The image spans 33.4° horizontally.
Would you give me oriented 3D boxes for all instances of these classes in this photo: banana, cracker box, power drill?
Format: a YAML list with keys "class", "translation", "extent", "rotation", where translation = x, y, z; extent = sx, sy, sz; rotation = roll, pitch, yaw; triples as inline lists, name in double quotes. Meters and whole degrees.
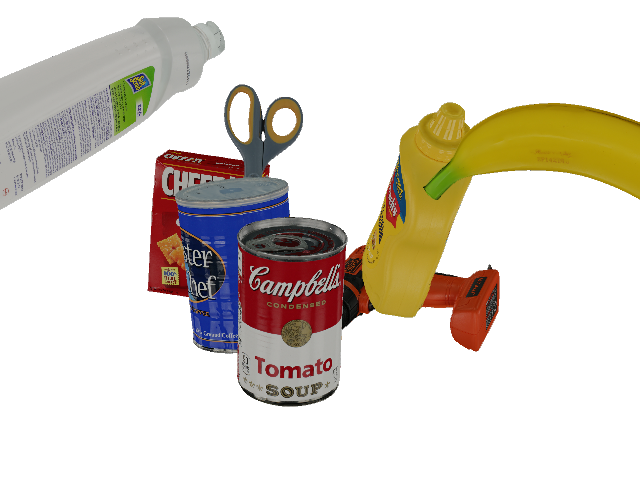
- class: "banana"
  translation: [0.160, -0.033, 0.582]
  extent: [0.198, 0.070, 0.037]
  rotation: [16, 18, 13]
- class: "cracker box"
  translation: [-0.171, -0.018, 1.621]
  extent: [0.164, 0.214, 0.072]
  rotation: [9, 18, 8]
- class: "power drill"
  translation: [0.087, 0.067, 1.138]
  extent: [0.188, 0.057, 0.184]
  rotation: [9, 30, 22]

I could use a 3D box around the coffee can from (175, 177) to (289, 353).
- class: "coffee can"
  translation: [-0.074, 0.020, 0.979]
  extent: [0.103, 0.140, 0.103]
  rotation: [-5, 14, 1]

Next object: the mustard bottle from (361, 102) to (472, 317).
- class: "mustard bottle"
  translation: [0.078, -0.031, 0.828]
  extent: [0.058, 0.096, 0.192]
  rotation: [10, -41, -5]

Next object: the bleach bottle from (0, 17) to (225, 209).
- class: "bleach bottle"
  translation: [-0.186, -0.110, 0.857]
  extent: [0.250, 0.068, 0.103]
  rotation: [-31, -25, -26]

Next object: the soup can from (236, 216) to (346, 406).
- class: "soup can"
  translation: [-0.019, 0.044, 0.672]
  extent: [0.068, 0.102, 0.068]
  rotation: [2, 21, -1]

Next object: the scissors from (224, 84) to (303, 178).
- class: "scissors"
  translation: [-0.056, -0.074, 1.164]
  extent: [0.096, 0.202, 0.016]
  rotation: [-9, -7, -11]
